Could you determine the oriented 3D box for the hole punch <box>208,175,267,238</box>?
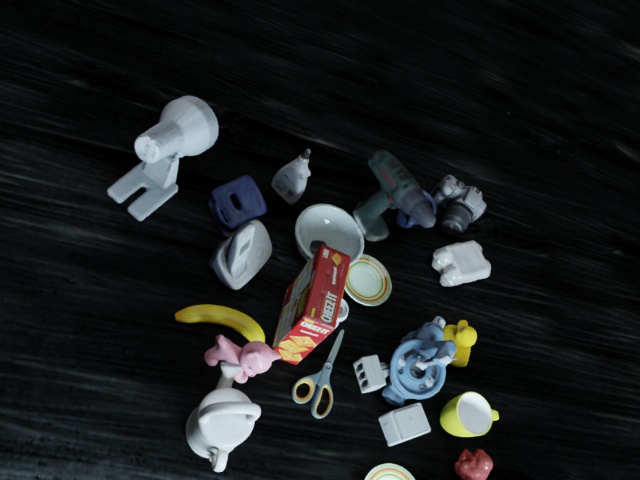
[{"bbox_3d":[-0.181,-0.075,1.256,0.101,0.091,0.108,-19,71,-32],"label":"hole punch"}]

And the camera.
[{"bbox_3d":[0.360,-0.087,1.512,0.143,0.100,0.137,36,53,-2],"label":"camera"}]

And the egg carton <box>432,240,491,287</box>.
[{"bbox_3d":[0.356,0.059,1.444,0.151,0.069,0.107,-11,67,-30],"label":"egg carton"}]

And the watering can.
[{"bbox_3d":[-0.165,0.298,0.980,0.101,0.193,0.172,-10,66,-29],"label":"watering can"}]

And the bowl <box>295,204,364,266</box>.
[{"bbox_3d":[0.012,0.005,1.310,0.168,0.074,0.167,12,58,-19],"label":"bowl"}]

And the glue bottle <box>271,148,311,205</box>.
[{"bbox_3d":[-0.054,-0.154,1.311,0.078,0.173,0.037,46,53,6],"label":"glue bottle"}]

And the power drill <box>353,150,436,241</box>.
[{"bbox_3d":[0.166,-0.086,1.353,0.076,0.208,0.229,-16,69,-31],"label":"power drill"}]

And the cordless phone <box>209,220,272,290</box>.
[{"bbox_3d":[-0.145,0.006,1.167,0.094,0.185,0.148,39,53,0],"label":"cordless phone"}]

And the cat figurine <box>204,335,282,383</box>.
[{"bbox_3d":[-0.144,0.217,1.086,0.128,0.117,0.067,30,53,-6],"label":"cat figurine"}]

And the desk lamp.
[{"bbox_3d":[-0.318,-0.173,1.173,0.118,0.213,0.203,38,53,0],"label":"desk lamp"}]

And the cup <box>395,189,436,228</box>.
[{"bbox_3d":[0.228,-0.062,1.438,0.092,0.094,0.118,32,53,-4],"label":"cup"}]

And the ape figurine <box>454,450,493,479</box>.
[{"bbox_3d":[0.322,0.463,1.176,0.078,0.092,0.076,2,61,-24],"label":"ape figurine"}]

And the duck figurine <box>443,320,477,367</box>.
[{"bbox_3d":[0.326,0.235,1.316,0.078,0.086,0.104,9,58,-20],"label":"duck figurine"}]

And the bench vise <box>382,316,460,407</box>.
[{"bbox_3d":[0.216,0.228,1.185,0.122,0.219,0.207,22,55,-12],"label":"bench vise"}]
